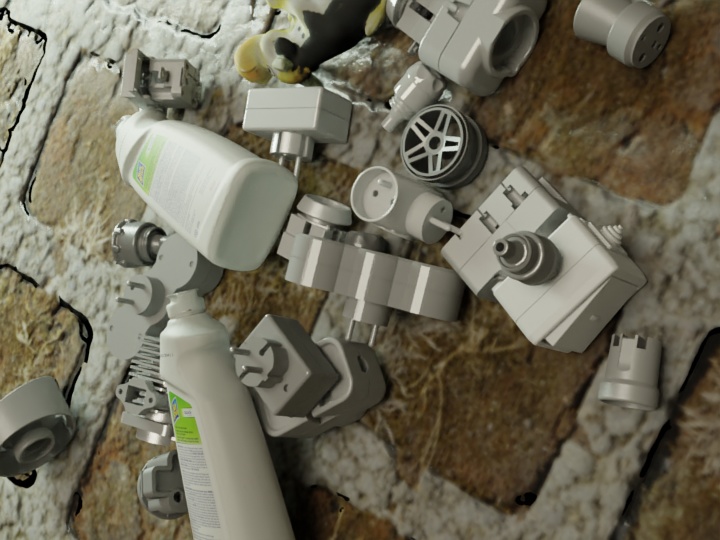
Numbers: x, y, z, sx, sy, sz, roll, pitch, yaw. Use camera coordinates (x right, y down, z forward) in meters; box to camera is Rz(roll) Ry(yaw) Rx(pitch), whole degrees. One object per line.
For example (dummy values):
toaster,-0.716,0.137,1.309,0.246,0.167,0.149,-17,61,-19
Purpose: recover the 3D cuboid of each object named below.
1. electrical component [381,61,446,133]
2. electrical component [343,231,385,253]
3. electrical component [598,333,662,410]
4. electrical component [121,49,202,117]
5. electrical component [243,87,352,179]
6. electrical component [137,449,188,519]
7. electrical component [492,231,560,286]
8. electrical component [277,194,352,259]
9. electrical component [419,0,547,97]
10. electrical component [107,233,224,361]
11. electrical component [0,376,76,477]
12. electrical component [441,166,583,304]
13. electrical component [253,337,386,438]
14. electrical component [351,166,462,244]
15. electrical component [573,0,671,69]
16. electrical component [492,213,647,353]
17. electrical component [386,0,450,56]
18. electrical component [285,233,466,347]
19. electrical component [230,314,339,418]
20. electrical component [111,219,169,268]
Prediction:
electrical component,0.041,-0.139,0.882,0.061,0.035,0.035,-48,58,21
electrical component,0.000,0.000,0.883,0.035,0.035,0.061,10,89,36
electrical component,0.187,0.070,0.736,0.040,0.040,0.046,3,77,36
electrical component,-0.189,-0.178,1.031,0.064,0.081,0.042,4,82,13
electrical component,-0.058,-0.116,0.939,0.083,0.047,0.075,5,84,36
electrical component,-0.159,0.187,0.938,0.057,0.078,0.058,-24,66,49
electrical component,0.107,-0.010,0.714,0.035,0.061,0.035,-8,76,34
electrical component,-0.035,-0.031,0.908,0.066,0.048,0.055,27,104,36
electrical component,0.099,-0.188,0.838,0.059,0.054,0.095,39,103,33
electrical component,-0.191,0.025,0.989,0.138,0.074,0.052,-52,57,15
electrical component,-0.329,0.152,1.049,0.099,0.099,0.064,-50,64,17
electrical component,0.115,-0.022,0.797,0.089,0.050,0.055,-49,58,17
electrical component,-0.030,0.097,0.870,0.095,0.059,0.053,-31,65,27
electrical component,0.045,-0.044,0.834,0.079,0.077,0.044,29,98,35
electrical component,0.190,-0.176,0.778,0.055,0.045,0.045,41,105,33
electrical component,0.154,0.009,0.756,0.096,0.062,0.061,-46,59,19
electrical component,0.055,-0.209,0.880,0.055,0.048,0.066,43,106,25
electrical component,0.008,0.022,0.837,0.138,0.052,0.073,14,92,7
electrical component,-0.068,0.071,0.815,0.047,0.077,0.065,-50,58,17
electrical component,-0.202,-0.024,1.025,0.062,0.048,0.048,3,83,30
